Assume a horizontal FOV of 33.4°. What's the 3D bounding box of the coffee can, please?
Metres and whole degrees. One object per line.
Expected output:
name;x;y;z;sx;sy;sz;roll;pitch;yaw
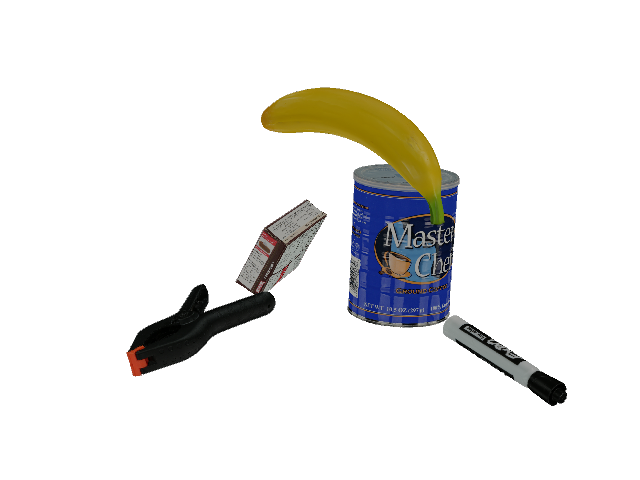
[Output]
coffee can;0.080;0.003;1.048;0.103;0.140;0.103;2;14;-1

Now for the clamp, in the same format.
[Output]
clamp;-0.130;0.092;1.137;0.120;0.039;0.171;-7;23;35

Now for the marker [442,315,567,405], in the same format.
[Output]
marker;0.139;0.091;0.809;0.020;0.020;0.121;0;22;-38

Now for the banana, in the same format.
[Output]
banana;0.027;-0.085;0.856;0.198;0.070;0.037;33;21;32

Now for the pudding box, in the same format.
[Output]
pudding box;-0.047;0.009;1.303;0.039;0.090;0.113;35;32;9
